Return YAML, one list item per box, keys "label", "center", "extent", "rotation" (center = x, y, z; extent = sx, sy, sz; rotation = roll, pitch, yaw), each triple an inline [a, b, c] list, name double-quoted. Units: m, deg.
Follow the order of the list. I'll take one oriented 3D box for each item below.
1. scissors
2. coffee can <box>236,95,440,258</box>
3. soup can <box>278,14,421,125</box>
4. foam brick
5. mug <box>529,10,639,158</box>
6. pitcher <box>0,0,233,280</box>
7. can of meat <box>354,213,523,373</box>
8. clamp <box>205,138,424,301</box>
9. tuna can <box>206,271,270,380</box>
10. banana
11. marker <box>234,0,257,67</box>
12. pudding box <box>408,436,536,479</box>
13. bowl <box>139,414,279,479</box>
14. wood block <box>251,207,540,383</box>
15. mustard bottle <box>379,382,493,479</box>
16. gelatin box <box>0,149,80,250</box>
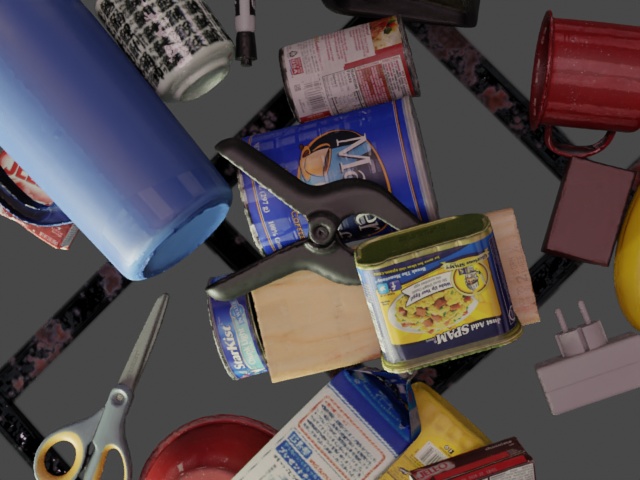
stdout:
- label: "scissors"
  center: [-0.189, 0.138, 0.912]
  extent: [0.096, 0.016, 0.202]
  rotation: [8, 90, 9]
- label: "coffee can"
  center: [0.015, -0.048, 0.842]
  extent: [0.140, 0.102, 0.103]
  rotation: [-13, 87, 8]
- label: "soup can"
  center: [0.024, -0.136, 0.860]
  extent: [0.102, 0.068, 0.068]
  rotation: [-14, 86, 9]
- label: "foam brick"
  center: [0.210, -0.021, 0.836]
  extent: [0.051, 0.053, 0.078]
  rotation: [16, 91, 9]
- label: "mug"
  center: [0.209, -0.116, 0.828]
  extent: [0.081, 0.093, 0.117]
  rotation: [6, 120, 4]
- label: "pitcher"
  center: [-0.190, -0.081, 0.847]
  extent: [0.144, 0.149, 0.243]
  rotation: [-38, 80, -25]
- label: "can of meat"
  center: [0.081, 0.035, 0.743]
  extent: [0.102, 0.057, 0.084]
  rotation: [-16, 108, 5]
- label: "clamp"
  center: [-0.005, 0.001, 0.782]
  extent: [0.171, 0.039, 0.120]
  rotation: [15, 107, 4]
- label: "tuna can"
  center: [-0.062, 0.067, 0.859]
  extent: [0.034, 0.086, 0.086]
  rotation: [-15, 86, 6]
- label: "banana"
  center: [0.271, -0.010, 0.836]
  extent: [0.069, 0.037, 0.198]
  rotation: [13, 92, -7]
- label: "marker"
  center: [-0.063, -0.207, 0.900]
  extent: [0.020, 0.020, 0.121]
  rotation: [-1, 88, 9]
- label: "pudding box"
  center: [0.120, 0.214, 0.814]
  extent: [0.090, 0.039, 0.113]
  rotation: [-15, 115, -11]
- label: "bowl"
  center: [-0.082, 0.227, 0.874]
  extent: [0.162, 0.055, 0.162]
  rotation: [0, 88, 9]
- label: "wood block"
  center: [0.060, 0.044, 0.838]
  extent: [0.206, 0.090, 0.090]
  rotation: [-14, 85, 9]
- label: "mustard bottle"
  center: [0.050, 0.212, 0.851]
  extent: [0.096, 0.058, 0.192]
  rotation: [41, 95, -6]
- label: "gelatin box"
  center: [-0.239, -0.045, 0.918]
  extent: [0.089, 0.030, 0.073]
  rotation: [31, 92, 8]
